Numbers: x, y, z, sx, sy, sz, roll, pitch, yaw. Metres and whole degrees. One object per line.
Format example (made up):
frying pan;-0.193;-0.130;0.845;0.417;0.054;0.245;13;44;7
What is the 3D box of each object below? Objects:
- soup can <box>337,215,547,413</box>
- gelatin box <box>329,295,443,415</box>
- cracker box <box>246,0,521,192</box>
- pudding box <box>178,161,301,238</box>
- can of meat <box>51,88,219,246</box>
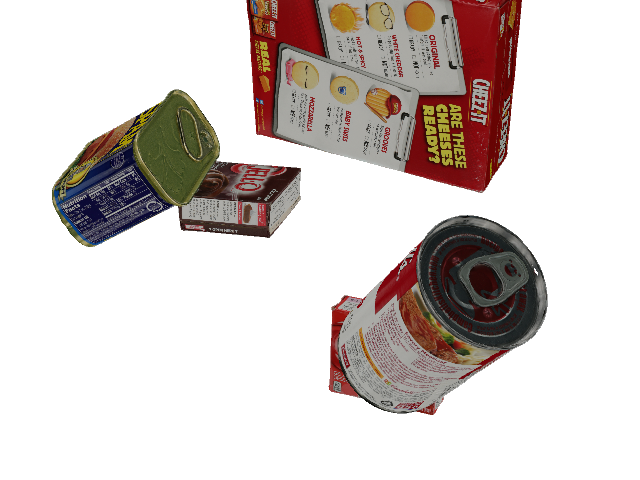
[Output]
soup can;0.058;0.040;0.533;0.068;0.068;0.102;0;-26;-24
gelatin box;0.051;0.088;0.820;0.089;0.073;0.030;11;23;21
cracker box;0.049;-0.146;0.869;0.214;0.164;0.072;16;41;22
pudding box;-0.074;-0.040;1.001;0.090;0.039;0.113;4;23;12
can of meat;-0.127;-0.049;0.734;0.084;0.057;0.102;-25;23;26
